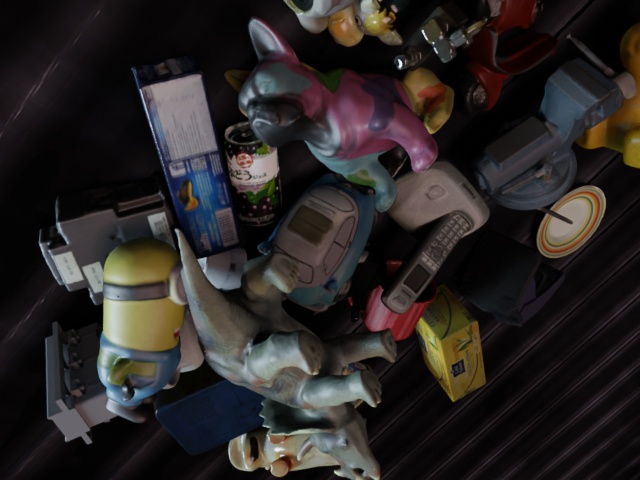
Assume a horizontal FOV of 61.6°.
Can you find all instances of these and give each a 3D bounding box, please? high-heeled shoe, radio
[{"bbox_3d":[-0.035,0.064,0.710,0.249,0.145,0.086,-8,128,16],"label":"high-heeled shoe"},{"bbox_3d":[-0.104,0.199,0.749,0.230,0.073,0.130,-22,130,-8],"label":"radio"}]

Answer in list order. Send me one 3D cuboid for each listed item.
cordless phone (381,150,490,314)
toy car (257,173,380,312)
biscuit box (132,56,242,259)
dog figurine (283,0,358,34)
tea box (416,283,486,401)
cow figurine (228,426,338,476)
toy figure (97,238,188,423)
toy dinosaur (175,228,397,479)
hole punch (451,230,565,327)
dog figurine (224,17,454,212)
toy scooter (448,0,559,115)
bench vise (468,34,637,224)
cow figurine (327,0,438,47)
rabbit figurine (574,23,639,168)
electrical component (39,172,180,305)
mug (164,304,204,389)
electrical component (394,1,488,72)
[{"bbox_3d":[0.112,-0.008,0.663,0.146,0.089,0.184,37,85,-39],"label":"cordless phone"},{"bbox_3d":[-0.001,-0.002,0.604,0.161,0.109,0.103,-59,167,1],"label":"toy car"},{"bbox_3d":[-0.130,-0.077,0.547,0.059,0.063,0.202,-17,129,-14],"label":"biscuit box"},{"bbox_3d":[0.050,-0.288,0.466,0.190,0.121,0.172,-30,155,-22],"label":"dog figurine"},{"bbox_3d":[0.204,0.165,0.854,0.068,0.098,0.169,-28,129,-6],"label":"tea box"},{"bbox_3d":[-0.040,0.297,0.793,0.195,0.085,0.127,-9,169,4],"label":"cow figurine"},{"bbox_3d":[-0.178,0.087,0.533,0.089,0.082,0.180,10,104,-36],"label":"toy figure"},{"bbox_3d":[-0.051,0.125,0.587,0.192,0.131,0.404,-26,125,30],"label":"toy dinosaur"},{"bbox_3d":[0.283,0.061,0.803,0.092,0.142,0.115,20,101,-39],"label":"hole punch"},{"bbox_3d":[0.018,-0.144,0.546,0.219,0.191,0.108,32,143,-13],"label":"dog figurine"},{"bbox_3d":[0.209,-0.234,0.591,0.135,0.075,0.183,-20,132,-11],"label":"toy scooter"},{"bbox_3d":[0.293,-0.114,0.695,0.223,0.129,0.240,-44,151,-4],"label":"bench vise"},{"bbox_3d":[0.085,-0.243,0.510,0.167,0.098,0.068,-47,136,10],"label":"cow figurine"},{"bbox_3d":[0.426,-0.201,0.688,0.162,0.122,0.173,-28,130,-12],"label":"rabbit figurine"},{"bbox_3d":[-0.216,0.001,0.565,0.134,0.058,0.114,-15,126,-15],"label":"electrical component"},{"bbox_3d":[-0.177,0.124,0.642,0.081,0.110,0.107,-16,142,5],"label":"mug"},{"bbox_3d":[0.118,-0.193,0.516,0.045,0.102,0.078,44,122,-1],"label":"electrical component"}]
